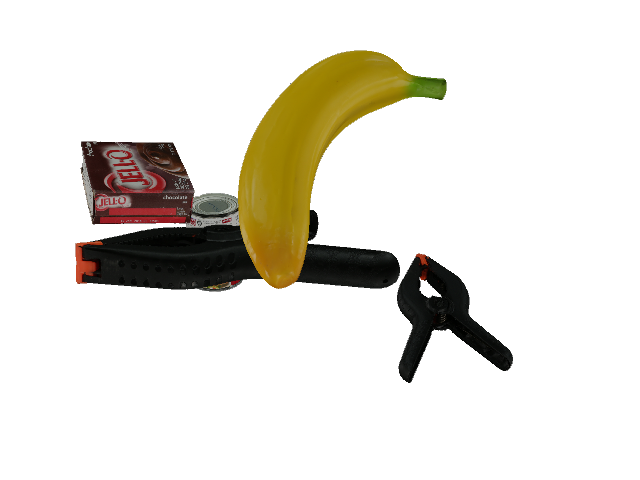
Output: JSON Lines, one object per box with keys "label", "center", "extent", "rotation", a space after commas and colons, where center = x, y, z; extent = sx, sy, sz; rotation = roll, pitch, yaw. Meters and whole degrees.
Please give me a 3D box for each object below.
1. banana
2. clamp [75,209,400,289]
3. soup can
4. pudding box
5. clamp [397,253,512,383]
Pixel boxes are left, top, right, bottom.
{"label": "banana", "center": [0.000, -0.052, 0.556], "extent": [0.070, 0.037, 0.197], "rotation": [21, 46, 18]}
{"label": "clamp", "center": [-0.060, 0.011, 0.737], "extent": [0.209, 0.036, 0.165], "rotation": [-5, 14, -27]}
{"label": "soup can", "center": [-0.129, 0.001, 1.294], "extent": [0.068, 0.102, 0.068], "rotation": [1, 26, 0]}
{"label": "pudding box", "center": [-0.171, -0.054, 0.983], "extent": [0.090, 0.039, 0.113], "rotation": [0, 26, -19]}
{"label": "clamp", "center": [0.139, 0.083, 1.154], "extent": [0.120, 0.171, 0.039], "rotation": [4, -44, -7]}
